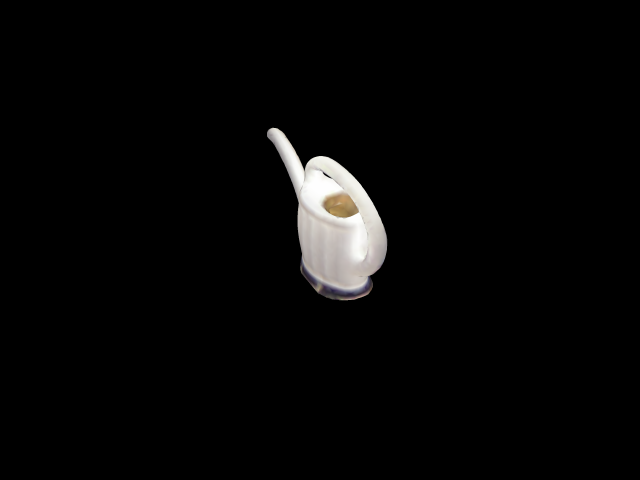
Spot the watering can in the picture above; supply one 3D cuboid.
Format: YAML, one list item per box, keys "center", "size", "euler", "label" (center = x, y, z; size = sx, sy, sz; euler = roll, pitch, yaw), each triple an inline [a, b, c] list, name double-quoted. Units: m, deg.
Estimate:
- center: [0.003, -0.043, 0.850]
  size: [0.105, 0.219, 0.353]
  euler: [-17, 38, -24]
  label: "watering can"
